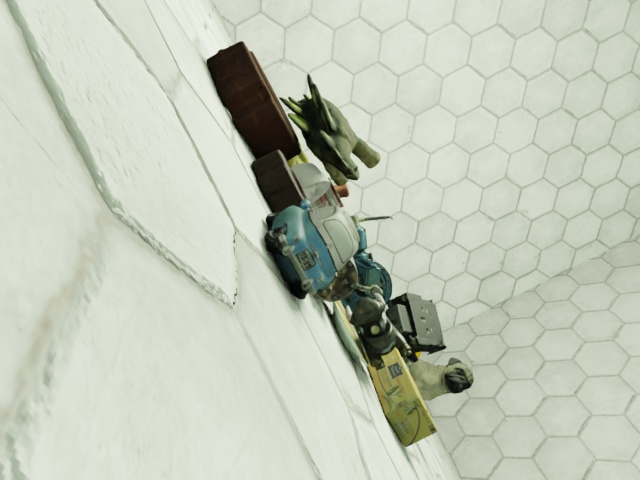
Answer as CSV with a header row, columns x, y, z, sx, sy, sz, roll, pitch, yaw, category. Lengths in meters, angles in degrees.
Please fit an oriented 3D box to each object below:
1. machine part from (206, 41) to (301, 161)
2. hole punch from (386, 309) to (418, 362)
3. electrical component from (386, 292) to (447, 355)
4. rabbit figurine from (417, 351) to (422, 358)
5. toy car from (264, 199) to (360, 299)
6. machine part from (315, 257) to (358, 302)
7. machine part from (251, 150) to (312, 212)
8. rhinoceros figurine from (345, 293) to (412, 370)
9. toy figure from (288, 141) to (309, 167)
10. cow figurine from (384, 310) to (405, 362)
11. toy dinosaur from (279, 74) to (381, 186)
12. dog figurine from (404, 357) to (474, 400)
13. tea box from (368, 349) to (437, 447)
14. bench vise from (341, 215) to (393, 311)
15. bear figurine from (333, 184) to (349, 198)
x,y,z,sx,sy,sz,roll,pitch,yaw,category
-0.117,-0.246,0.996,0.201,0.087,0.201,65,3,38,machine part
0.200,0.209,1.242,0.115,0.092,0.142,41,1,-9,hole punch
0.191,0.172,1.098,0.134,0.058,0.115,14,53,-43,electrical component
0.201,0.226,1.360,0.162,0.173,0.122,58,0,-3,rabbit figurine
-0.005,0.001,0.658,0.109,0.103,0.162,61,2,-8,toy car
0.019,0.043,0.865,0.079,0.079,0.243,62,5,-6,machine part
-0.049,-0.065,0.881,0.179,0.056,0.179,62,3,-5,machine part
0.098,0.150,0.899,0.190,0.073,0.112,59,7,-62,rhinoceros figurine
-0.061,-0.150,1.149,0.180,0.082,0.089,54,-12,-19,toy figure
0.138,0.227,1.165,0.127,0.085,0.195,68,-1,-58,cow figurine
0.016,-0.198,1.022,0.198,0.105,0.472,43,9,-36,toy dinosaur
0.248,0.306,1.280,0.172,0.191,0.121,62,3,10,dog figurine
0.145,0.279,0.995,0.098,0.068,0.170,60,5,-25,tea box
0.088,0.060,1.074,0.241,0.129,0.223,-140,-124,-83,bench vise
0.023,-0.050,1.234,0.196,0.132,0.120,-124,-149,-63,bear figurine
